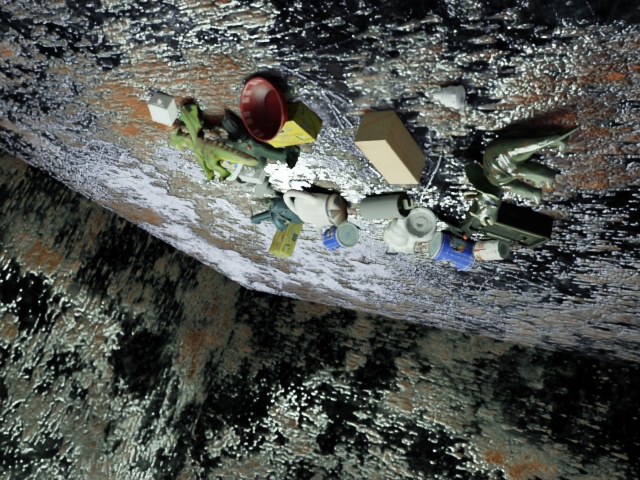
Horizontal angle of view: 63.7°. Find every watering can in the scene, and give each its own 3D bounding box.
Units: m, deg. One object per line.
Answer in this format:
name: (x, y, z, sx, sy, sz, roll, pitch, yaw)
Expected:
watering can: (0.006, -0.096, 1.903, 0.225, 0.105, 0.342, 8, 159, 31)

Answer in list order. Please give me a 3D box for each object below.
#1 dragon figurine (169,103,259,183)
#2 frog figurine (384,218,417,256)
dragon figurine: (-0.347, -0.305, 1.563, 0.409, 0.124, 0.239, -2, 129, 51)
frog figurine: (0.294, -0.029, 1.865, 0.138, 0.125, 0.156, 16, 127, 35)
